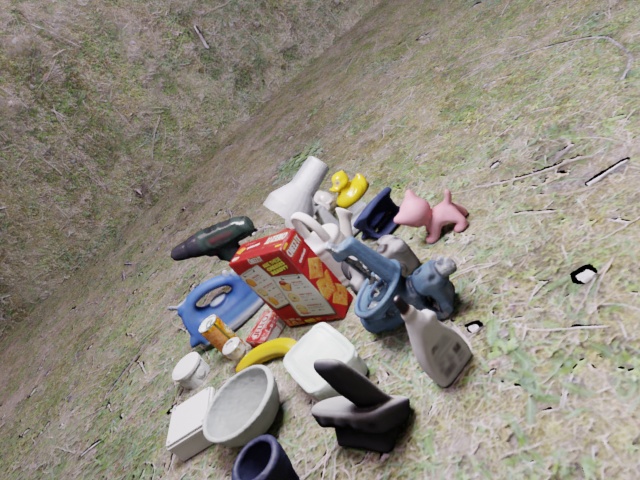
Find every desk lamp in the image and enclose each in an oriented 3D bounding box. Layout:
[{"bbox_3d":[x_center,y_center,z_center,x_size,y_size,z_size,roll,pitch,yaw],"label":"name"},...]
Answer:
[{"bbox_3d":[-0.004,-0.085,1.395,0.203,0.214,0.117,-43,26,-7],"label":"desk lamp"}]

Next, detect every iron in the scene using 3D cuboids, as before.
[{"bbox_3d":[-0.247,0.147,1.435,0.258,0.142,0.118,-38,26,4],"label":"iron"}]

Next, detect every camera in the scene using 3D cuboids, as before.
[{"bbox_3d":[0.103,0.048,1.167,0.143,0.101,0.136,-44,26,-9],"label":"camera"}]

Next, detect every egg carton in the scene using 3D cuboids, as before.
[{"bbox_3d":[-0.025,-0.073,1.573,0.150,0.069,0.107,-24,30,30],"label":"egg carton"}]

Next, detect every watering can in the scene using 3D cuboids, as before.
[{"bbox_3d":[0.010,0.004,1.254,0.100,0.194,0.173,-13,36,43],"label":"watering can"}]

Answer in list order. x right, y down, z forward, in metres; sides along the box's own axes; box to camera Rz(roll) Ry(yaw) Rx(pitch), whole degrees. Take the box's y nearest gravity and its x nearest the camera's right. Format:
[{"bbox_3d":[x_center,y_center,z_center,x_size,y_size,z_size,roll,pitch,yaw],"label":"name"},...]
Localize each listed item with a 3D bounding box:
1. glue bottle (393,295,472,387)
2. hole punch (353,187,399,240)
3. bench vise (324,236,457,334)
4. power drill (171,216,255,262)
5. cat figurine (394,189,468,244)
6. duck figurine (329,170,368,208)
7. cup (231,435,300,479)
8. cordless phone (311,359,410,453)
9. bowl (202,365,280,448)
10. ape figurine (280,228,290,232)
[{"bbox_3d":[0.159,0.141,0.856,0.078,0.173,0.037,-47,27,-15],"label":"glue bottle"},{"bbox_3d":[0.126,-0.063,1.326,0.109,0.091,0.100,-49,27,-18],"label":"hole punch"},{"bbox_3d":[0.121,0.054,0.993,0.207,0.220,0.121,-33,26,14],"label":"bench vise"},{"bbox_3d":[-0.247,0.045,1.521,0.229,0.209,0.075,-34,26,11],"label":"power drill"},{"bbox_3d":[0.219,-0.058,1.162,0.127,0.118,0.067,-27,29,25],"label":"cat figurine"},{"bbox_3d":[0.071,-0.150,1.548,0.104,0.086,0.077,-44,26,-9],"label":"duck figurine"},{"bbox_3d":[-0.084,0.379,0.892,0.118,0.095,0.091,-50,27,-20],"label":"cup"},{"bbox_3d":[0.034,0.231,0.865,0.147,0.185,0.094,-16,35,41],"label":"cordless phone"},{"bbox_3d":[-0.134,0.323,1.074,0.167,0.075,0.167,-31,27,18],"label":"bowl"},{"bbox_3d":[-0.068,0.005,1.480,0.077,0.092,0.076,-18,33,38],"label":"ape figurine"}]
